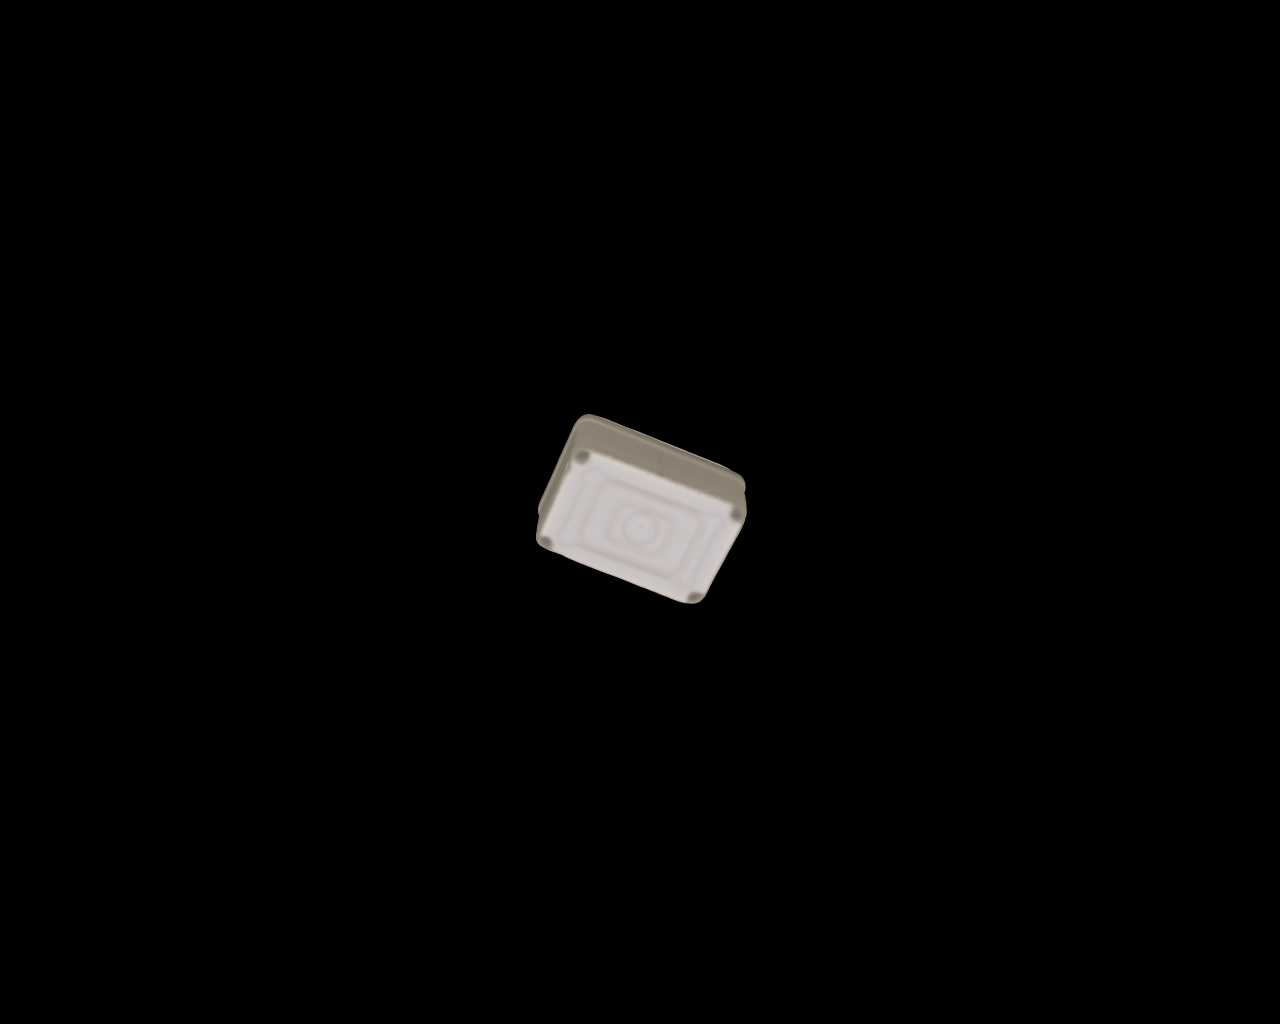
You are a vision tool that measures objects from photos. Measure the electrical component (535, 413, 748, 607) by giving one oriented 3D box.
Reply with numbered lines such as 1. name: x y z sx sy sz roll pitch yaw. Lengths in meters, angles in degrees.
1. electrical component: 0.001 -0.003 0.650 0.113 0.078 0.057 21 25 -10
